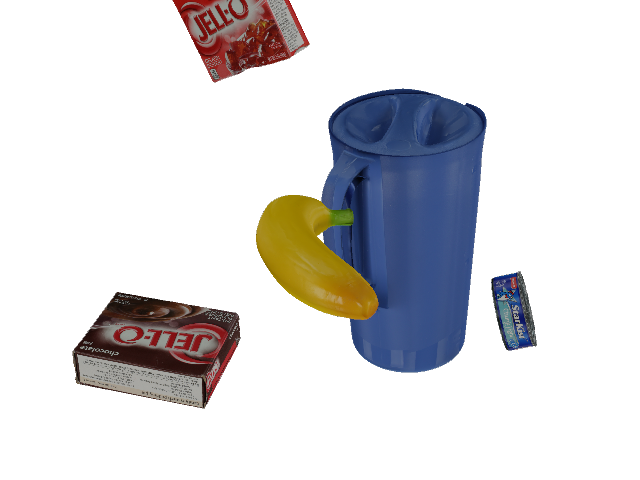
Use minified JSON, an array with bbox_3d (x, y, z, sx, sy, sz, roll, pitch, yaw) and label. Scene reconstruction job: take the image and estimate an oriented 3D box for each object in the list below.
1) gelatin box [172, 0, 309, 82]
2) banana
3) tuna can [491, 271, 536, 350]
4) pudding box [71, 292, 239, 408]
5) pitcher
[{"bbox_3d":[-0.061,-0.164,0.797,0.089,0.073,0.030,-8,25,43],"label":"gelatin box"},{"bbox_3d":[-0.006,0.002,0.675,0.069,0.037,0.198,-2,19,-2],"label":"banana"},{"bbox_3d":[0.217,0.080,1.199,0.034,0.086,0.086,-13,-3,14],"label":"tuna can"},{"bbox_3d":[-0.132,0.088,0.871,0.113,0.039,0.090,7,30,11],"label":"pudding box"},{"bbox_3d":[0.071,0.000,0.952,0.149,0.243,0.145,-6,31,-4],"label":"pitcher"}]
